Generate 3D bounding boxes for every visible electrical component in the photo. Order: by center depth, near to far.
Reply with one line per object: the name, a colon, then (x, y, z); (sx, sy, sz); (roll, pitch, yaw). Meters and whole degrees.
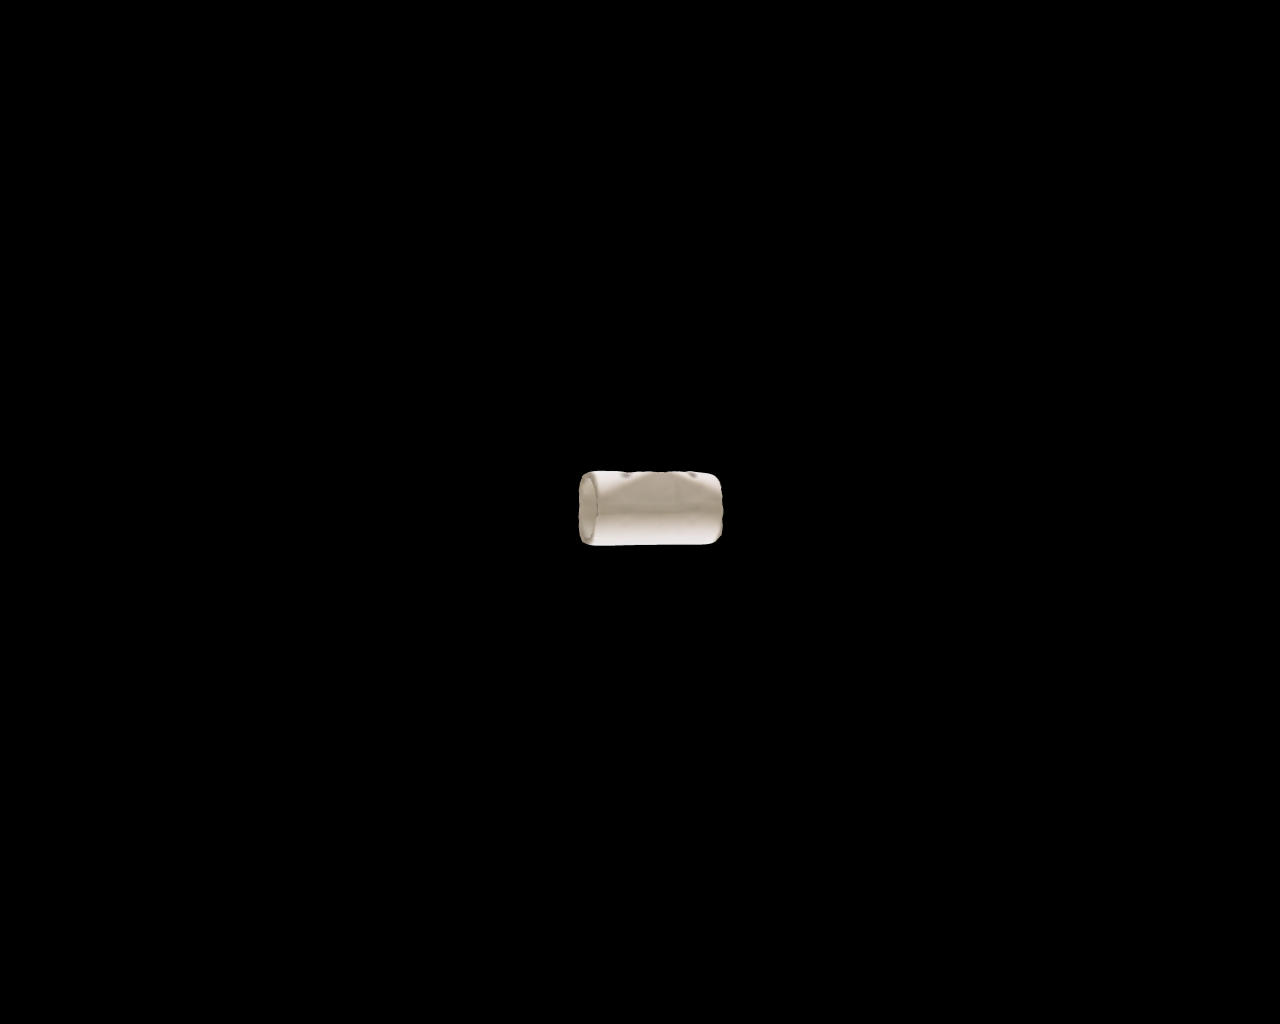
electrical component: (0.001, -0.003, 0.650); (0.077, 0.044, 0.079); (0, 0, -17)
